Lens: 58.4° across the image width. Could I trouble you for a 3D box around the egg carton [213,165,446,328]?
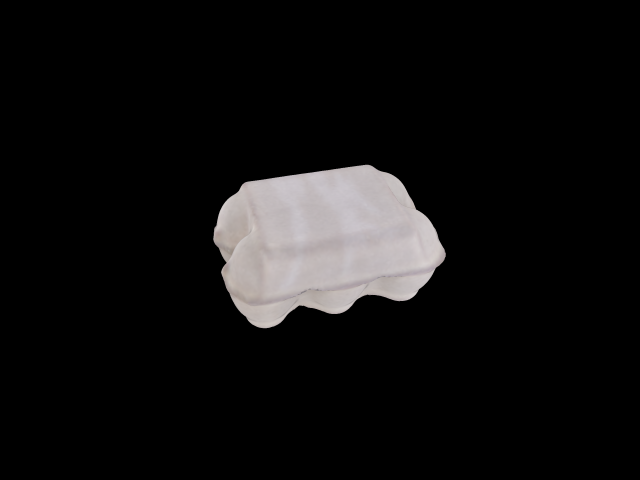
[{"bbox_3d":[0.004,0.001,0.400,0.150,0.069,0.107,-11,39,-13],"label":"egg carton"}]
